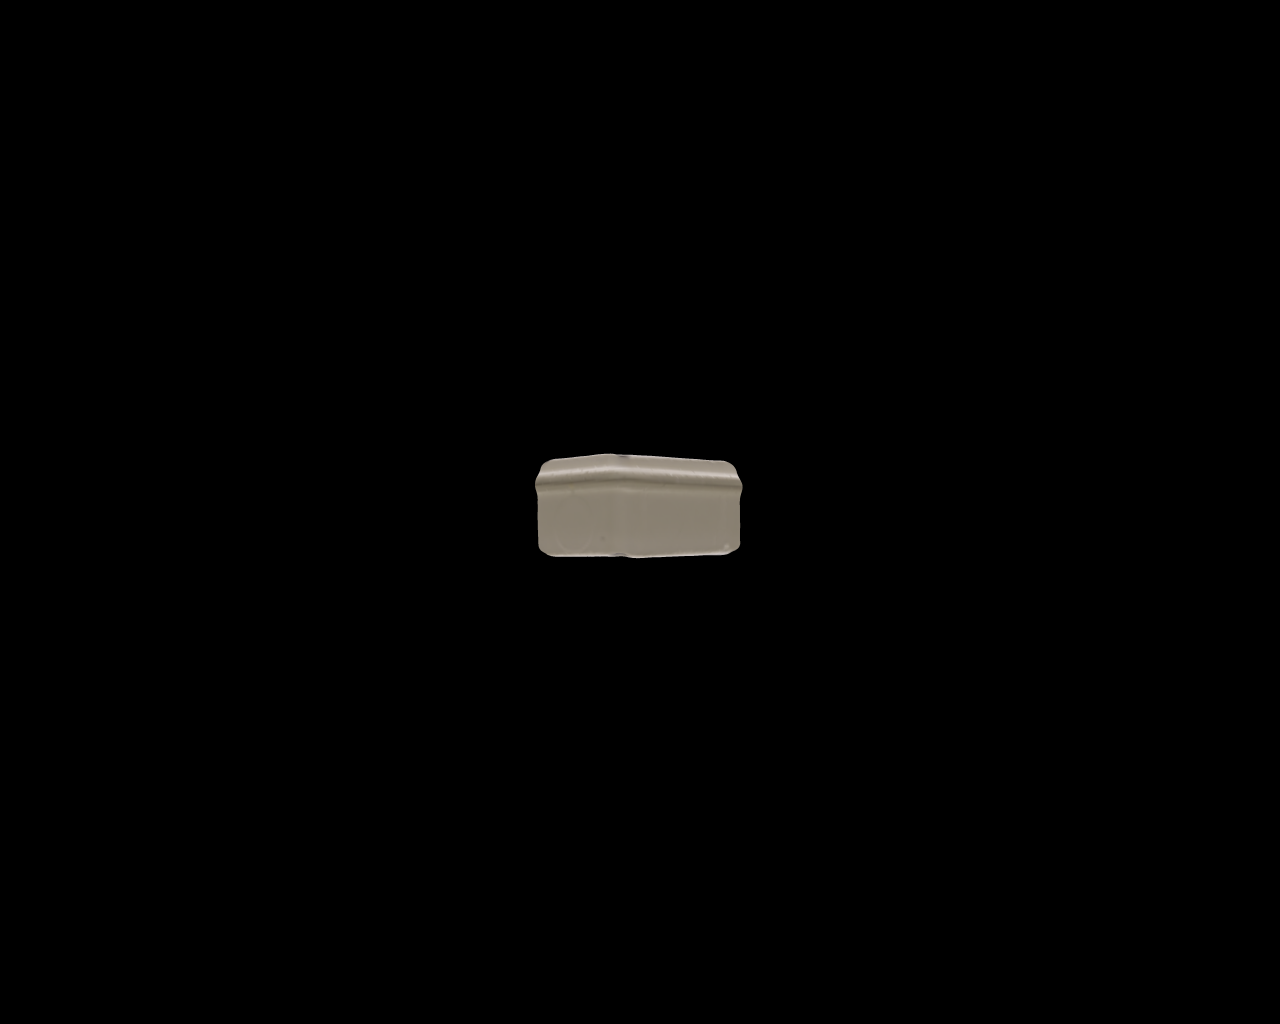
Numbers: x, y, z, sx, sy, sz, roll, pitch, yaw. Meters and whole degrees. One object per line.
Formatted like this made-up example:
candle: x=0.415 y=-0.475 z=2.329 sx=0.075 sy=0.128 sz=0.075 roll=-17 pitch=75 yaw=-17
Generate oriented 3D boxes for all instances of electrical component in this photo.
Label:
electrical component: x=0.001 y=-0.003 z=0.650 sx=0.078 sy=0.057 sz=0.113 roll=-2 pitch=-3 yaw=43
